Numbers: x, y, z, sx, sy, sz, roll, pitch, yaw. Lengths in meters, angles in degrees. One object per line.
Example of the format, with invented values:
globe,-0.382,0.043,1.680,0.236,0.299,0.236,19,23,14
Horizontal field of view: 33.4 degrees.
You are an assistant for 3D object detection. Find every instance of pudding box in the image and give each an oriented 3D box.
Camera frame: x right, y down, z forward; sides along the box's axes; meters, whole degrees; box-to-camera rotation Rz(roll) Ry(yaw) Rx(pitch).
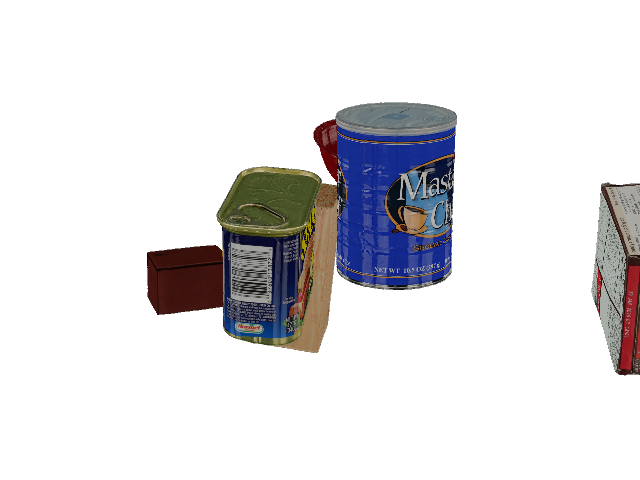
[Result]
pudding box,0.210,0.023,0.713,0.039,0.090,0.113,0,28,4

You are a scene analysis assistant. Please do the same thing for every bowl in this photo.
bowl,0.068,-0.087,1.211,0.162,0.055,0.162,7,27,-4

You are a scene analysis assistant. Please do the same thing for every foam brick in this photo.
foam brick,-0.136,0.040,1.101,0.078,0.051,0.053,-6,20,-19

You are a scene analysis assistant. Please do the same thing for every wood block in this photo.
wood block,-0.030,0.032,1.413,0.090,0.206,0.090,8,23,6

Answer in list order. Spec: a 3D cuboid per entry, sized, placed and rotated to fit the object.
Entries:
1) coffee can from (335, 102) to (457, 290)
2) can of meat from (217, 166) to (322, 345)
coffee can,0.064,-0.041,0.923,0.103,0.140,0.103,-1,19,0
can of meat,-0.033,0.009,0.701,0.057,0.084,0.102,5,25,5
